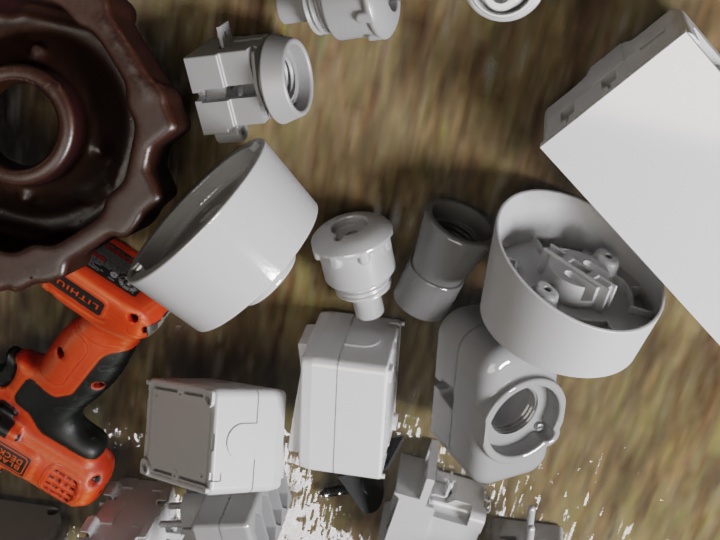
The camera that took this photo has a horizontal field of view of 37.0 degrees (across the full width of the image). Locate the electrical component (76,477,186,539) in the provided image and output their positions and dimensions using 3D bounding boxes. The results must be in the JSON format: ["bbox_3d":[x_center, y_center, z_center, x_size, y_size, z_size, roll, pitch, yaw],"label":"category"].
[{"bbox_3d":[-0.159,0.196,0.715,0.079,0.121,0.063,4,115,9],"label":"electrical component"}]

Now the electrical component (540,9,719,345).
[{"bbox_3d":[0.177,-0.048,0.560,0.089,0.061,0.150,-39,104,25],"label":"electrical component"}]

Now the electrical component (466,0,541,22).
[{"bbox_3d":[0.071,-0.143,0.531,0.048,0.062,0.048,4,117,9],"label":"electrical component"}]

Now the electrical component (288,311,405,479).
[{"bbox_3d":[-0.009,0.081,0.662,0.061,0.061,0.096,7,118,7],"label":"electrical component"}]

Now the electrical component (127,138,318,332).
[{"bbox_3d":[-0.071,-0.014,0.602,0.108,0.108,0.060,-37,111,25],"label":"electrical component"}]

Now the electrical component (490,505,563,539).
[{"bbox_3d":[0.105,0.185,0.681,0.047,0.083,0.075,5,117,8],"label":"electrical component"}]

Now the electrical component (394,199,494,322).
[{"bbox_3d":[0.046,-0.003,0.621,0.044,0.044,0.065,24,123,-2],"label":"electrical component"}]

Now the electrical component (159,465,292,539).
[{"bbox_3d":[-0.094,0.159,0.705,0.076,0.083,0.047,-5,116,13],"label":"electrical component"}]

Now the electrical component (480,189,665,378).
[{"bbox_3d":[0.114,0.009,0.583,0.099,0.099,0.064,15,125,3],"label":"electrical component"}]

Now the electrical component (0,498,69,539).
[{"bbox_3d":[-0.272,0.207,0.767,0.113,0.078,0.057,6,121,8],"label":"electrical component"}]

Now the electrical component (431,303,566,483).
[{"bbox_3d":[0.081,0.074,0.631,0.054,0.059,0.095,-11,120,-23],"label":"electrical component"}]

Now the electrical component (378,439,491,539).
[{"bbox_3d":[0.049,0.157,0.702,0.064,0.042,0.081,15,119,-1],"label":"electrical component"}]

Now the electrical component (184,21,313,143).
[{"bbox_3d":[-0.059,-0.103,0.587,0.055,0.048,0.066,-2,117,20],"label":"electrical component"}]

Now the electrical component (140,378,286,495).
[{"bbox_3d":[-0.092,0.100,0.670,0.096,0.061,0.061,1,86,50],"label":"electrical component"}]

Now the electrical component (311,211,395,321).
[{"bbox_3d":[0.000,0.000,0.629,0.048,0.048,0.062,-5,122,13],"label":"electrical component"}]

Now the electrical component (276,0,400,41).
[{"bbox_3d":[-0.012,-0.141,0.560,0.062,0.048,0.048,-4,116,21],"label":"electrical component"}]
